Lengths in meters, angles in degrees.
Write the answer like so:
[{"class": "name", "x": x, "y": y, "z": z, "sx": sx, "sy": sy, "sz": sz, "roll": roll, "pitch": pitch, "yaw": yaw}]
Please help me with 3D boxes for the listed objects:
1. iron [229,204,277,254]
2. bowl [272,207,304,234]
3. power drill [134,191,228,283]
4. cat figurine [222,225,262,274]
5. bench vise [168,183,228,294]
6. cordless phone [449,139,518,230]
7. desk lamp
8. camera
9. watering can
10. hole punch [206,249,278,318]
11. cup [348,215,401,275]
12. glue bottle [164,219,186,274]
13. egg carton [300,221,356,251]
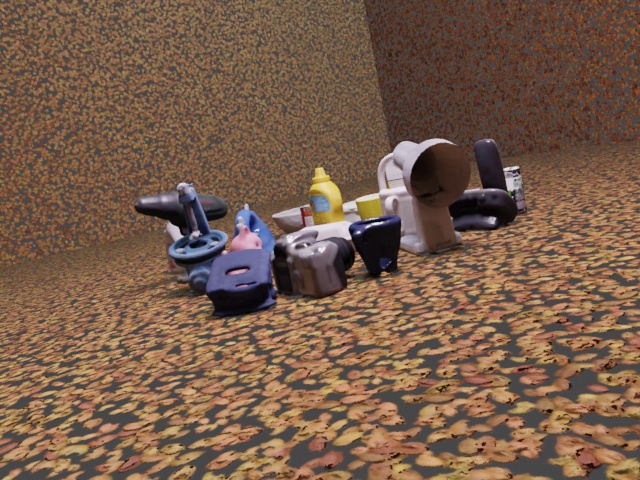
[{"class": "iron", "x": -0.161, "y": -0.003, "z": 1.280, "sx": 0.118, "sy": 0.141, "sz": 0.258, "roll": -12, "pitch": 8, "yaw": -1}, {"class": "bowl", "x": -0.057, "y": -0.056, "z": 1.727, "sx": 0.167, "sy": 0.075, "sz": 0.167, "roll": -11, "pitch": 8, "yaw": 2}, {"class": "power drill", "x": -0.299, "y": -0.013, "z": 1.303, "sx": 0.075, "sy": 0.208, "sz": 0.230, "roll": -4, "pitch": 11, "yaw": 40}, {"class": "cat figurine", "x": -0.149, "y": 0.033, "z": 1.099, "sx": 0.067, "sy": 0.118, "sz": 0.128, "roll": -7, "pitch": 9, "yaw": 26}, {"class": "bench vise", "x": -0.261, "y": -0.010, "z": 1.189, "sx": 0.122, "sy": 0.220, "sz": 0.207, "roll": -14, "pitch": 9, "yaw": -18}, {"class": "cordless phone", "x": 0.334, "y": -0.117, "z": 1.222, "sx": 0.147, "sy": 0.185, "sz": 0.094, "roll": -4, "pitch": 11, "yaw": 42}, {"class": "desk lamp", "x": 0.200, "y": -0.085, "z": 1.087, "sx": 0.118, "sy": 0.213, "sz": 0.203, "roll": -13, "pitch": 9, "yaw": -12}, {"class": "camera", "x": 0.000, "y": 0.029, "z": 0.980, "sx": 0.137, "sy": 0.101, "sz": 0.142, "roll": -17, "pitch": 10, "yaw": -34}, {"class": "watering can", "x": 0.180, "y": -0.095, "z": 1.247, "sx": 0.101, "sy": 0.194, "sz": 0.173, "roll": -10, "pitch": 8, "yaw": 9}, {"class": "hole punch", "x": -0.126, "y": 0.067, "z": 0.932, "sx": 0.108, "sy": 0.091, "sz": 0.101, "roll": -11, "pitch": 8, "yaw": 5}, {"class": "cup", "x": 0.094, "y": 0.014, "z": 0.972, "sx": 0.091, "sy": 0.095, "sz": 0.118, "roll": -6, "pitch": 10, "yaw": 32}, {"class": "glue bottle", "x": -0.362, "y": -0.002, "z": 1.439, "sx": 0.077, "sy": 0.173, "sz": 0.037, "roll": -5, "pitch": 11, "yaw": 37}, {"class": "egg carton", "x": 0.011, "y": 0.004, "z": 1.243, "sx": 0.150, "sy": 0.069, "sz": 0.107, "roll": -9, "pitch": 9, "yaw": 14}]
